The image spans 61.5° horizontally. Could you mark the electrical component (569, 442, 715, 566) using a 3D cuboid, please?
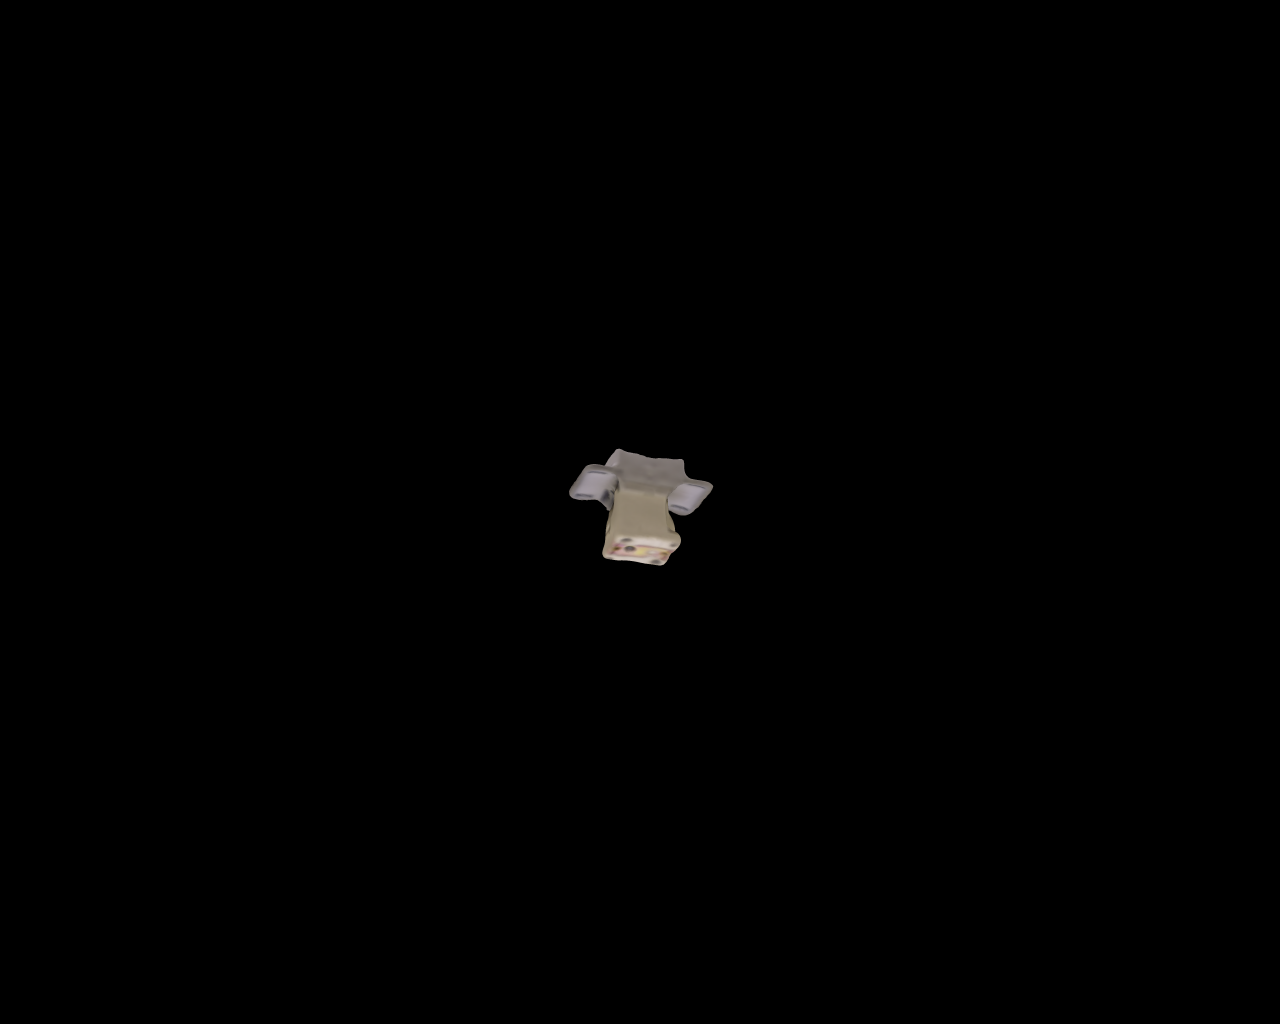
[{"bbox_3d":[0.001,-0.003,0.650,0.081,0.064,0.042,8,-28,-16],"label":"electrical component"}]
